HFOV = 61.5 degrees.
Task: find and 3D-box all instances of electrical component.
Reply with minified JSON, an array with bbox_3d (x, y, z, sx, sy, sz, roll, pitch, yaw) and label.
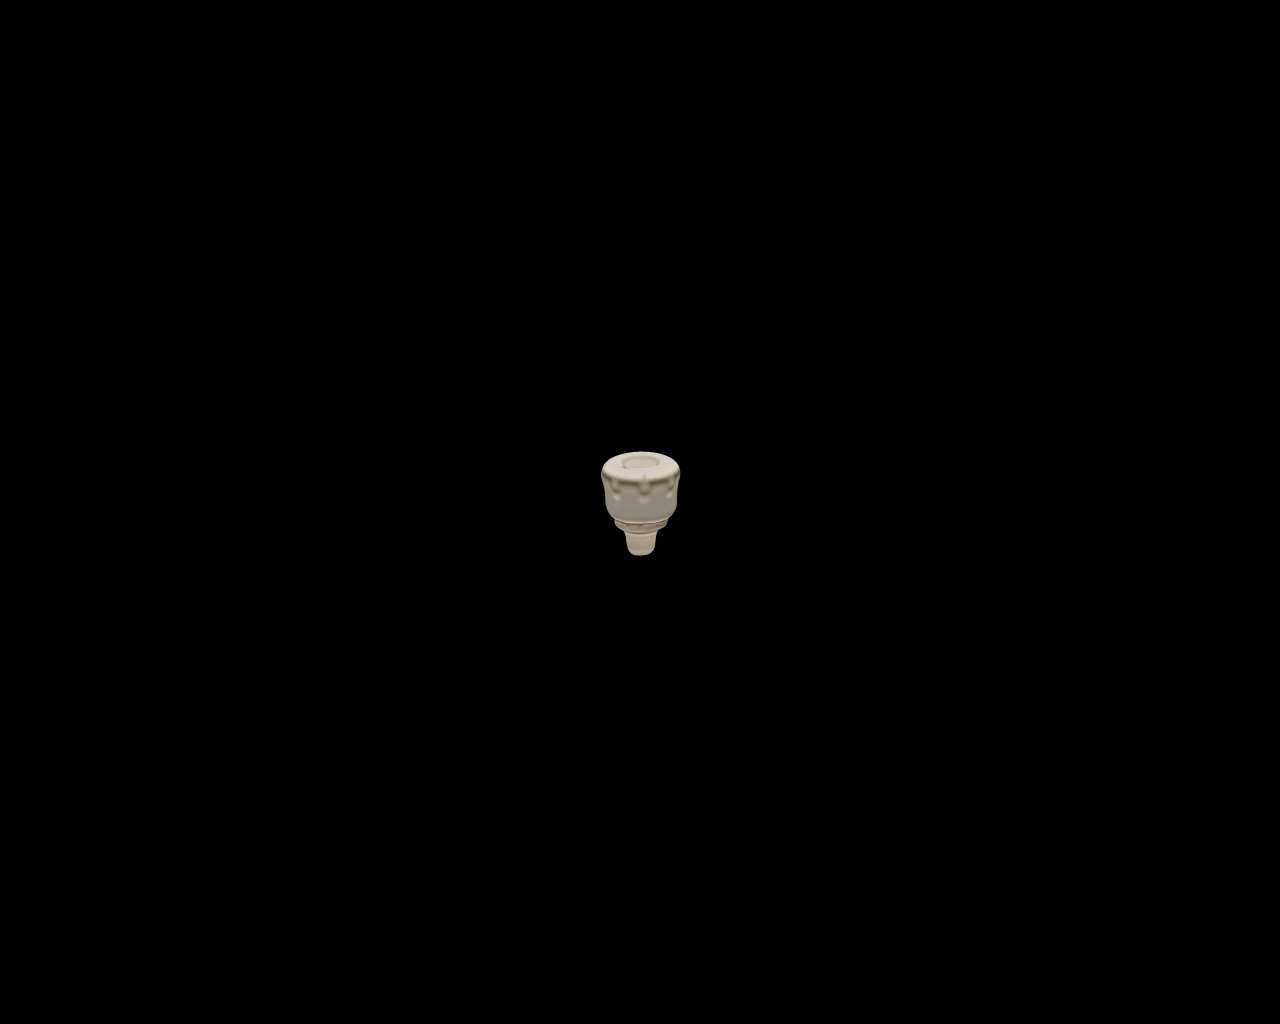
[{"bbox_3d":[0.001,-0.003,0.650,0.048,0.062,0.048,0,22,0],"label":"electrical component"}]
